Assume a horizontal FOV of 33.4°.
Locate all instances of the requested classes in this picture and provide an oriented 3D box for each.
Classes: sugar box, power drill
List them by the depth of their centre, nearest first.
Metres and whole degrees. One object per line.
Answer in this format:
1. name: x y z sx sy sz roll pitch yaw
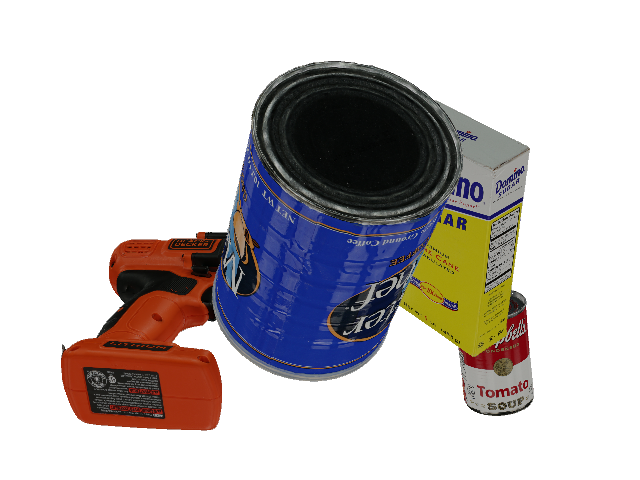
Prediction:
1. power drill: -0.079 0.054 0.729 0.184 0.057 0.187 0 25 13
2. sugar box: 0.101 -0.007 0.800 0.048 0.176 0.093 -31 46 -30

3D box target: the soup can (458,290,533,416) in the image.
1. soup can: 0.164 0.105 1.009 0.068 0.102 0.068 -8 20 3

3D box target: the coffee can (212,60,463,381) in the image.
1. coffee can: 0.004 -0.006 0.552 0.102 0.103 0.140 0 -37 -15
